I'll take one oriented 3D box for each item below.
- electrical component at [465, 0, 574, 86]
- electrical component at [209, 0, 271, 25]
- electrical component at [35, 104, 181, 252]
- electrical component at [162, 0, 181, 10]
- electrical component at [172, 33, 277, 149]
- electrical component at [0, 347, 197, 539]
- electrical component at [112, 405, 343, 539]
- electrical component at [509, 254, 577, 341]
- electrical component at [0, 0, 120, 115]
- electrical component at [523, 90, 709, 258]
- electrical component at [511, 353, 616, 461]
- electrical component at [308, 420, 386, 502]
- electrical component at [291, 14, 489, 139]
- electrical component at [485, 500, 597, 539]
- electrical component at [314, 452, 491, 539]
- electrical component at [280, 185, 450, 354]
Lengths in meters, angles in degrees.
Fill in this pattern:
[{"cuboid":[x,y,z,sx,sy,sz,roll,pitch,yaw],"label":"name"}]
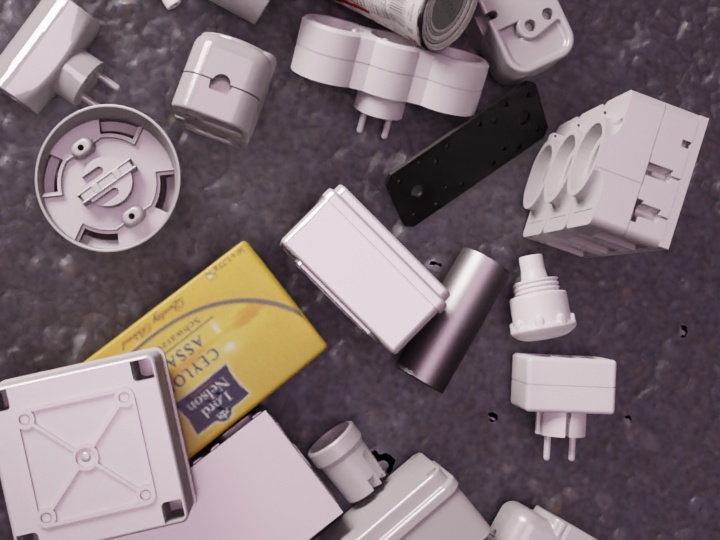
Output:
[{"cuboid":[0.109,-0.187,0.787,0.054,0.059,0.095,-25,91,-7],"label":"electrical component"},{"cuboid":[-0.071,-0.223,0.750,0.064,0.099,0.099,33,85,-11],"label":"electrical component"},{"cuboid":[-0.173,-0.061,0.746,0.099,0.064,0.099,0,88,-7],"label":"electrical component"},{"cuboid":[-0.149,-0.215,0.770,0.035,0.035,0.061,-33,94,-7],"label":"electrical component"},{"cuboid":[-0.093,-0.125,0.742,0.054,0.095,0.059,20,86,-5],"label":"electrical component"},{"cuboid":[-0.168,0.113,0.677,0.109,0.056,0.108,-12,91,-4],"label":"electrical component"},{"cuboid":[-0.100,0.175,0.748,0.150,0.062,0.089,-37,93,-7],"label":"electrical component"},{"cuboid":[0.131,0.020,0.791,0.048,0.048,0.062,-8,82,-7],"label":"electrical component"},{"cuboid":[-0.207,-0.142,0.755,0.079,0.044,0.077,35,84,-5],"label":"electrical component"},{"cuboid":[0.167,-0.062,0.744,0.062,0.150,0.089,19,86,-7],"label":"electrical component"},{"cuboid":[0.148,0.101,0.788,0.066,0.047,0.076,3,89,-6],"label":"electrical component"},{"cuboid":[-0.008,0.138,0.772,0.040,0.040,0.046,-37,98,-7],"label":"electrical component"},{"cuboid":[0.018,-0.132,0.779,0.138,0.052,0.073,13,112,-6],"label":"electrical component"},{"cuboid":[0.139,0.211,0.779,0.095,0.054,0.059,31,85,-5],"label":"electrical component"},{"cuboid":[0.026,0.188,0.755,0.113,0.078,0.057,-39,96,-7],"label":"electrical component"},{"cuboid":[0.000,0.000,0.743,0.109,0.109,0.056,45,86,-3],"label":"electrical component"}]
